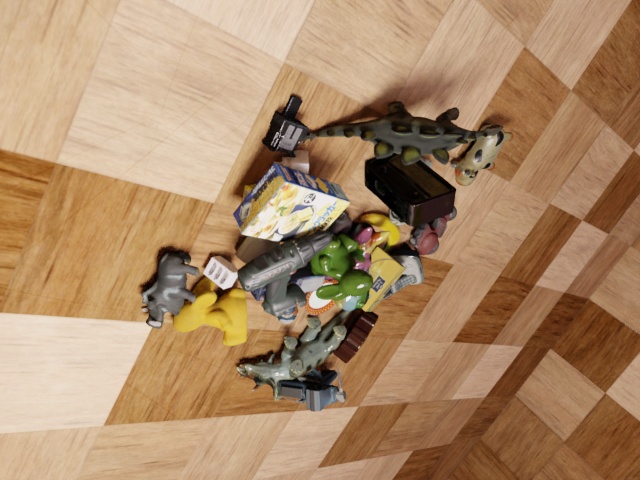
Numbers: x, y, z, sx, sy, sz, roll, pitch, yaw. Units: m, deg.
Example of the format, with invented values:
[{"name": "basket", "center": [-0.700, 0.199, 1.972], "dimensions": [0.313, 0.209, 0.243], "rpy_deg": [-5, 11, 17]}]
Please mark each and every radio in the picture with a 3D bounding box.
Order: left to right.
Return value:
[{"name": "radio", "center": [0.214, -0.133, 1.325], "dimensions": [0.131, 0.230, 0.073], "rpy_deg": [-21, 133, -19]}]

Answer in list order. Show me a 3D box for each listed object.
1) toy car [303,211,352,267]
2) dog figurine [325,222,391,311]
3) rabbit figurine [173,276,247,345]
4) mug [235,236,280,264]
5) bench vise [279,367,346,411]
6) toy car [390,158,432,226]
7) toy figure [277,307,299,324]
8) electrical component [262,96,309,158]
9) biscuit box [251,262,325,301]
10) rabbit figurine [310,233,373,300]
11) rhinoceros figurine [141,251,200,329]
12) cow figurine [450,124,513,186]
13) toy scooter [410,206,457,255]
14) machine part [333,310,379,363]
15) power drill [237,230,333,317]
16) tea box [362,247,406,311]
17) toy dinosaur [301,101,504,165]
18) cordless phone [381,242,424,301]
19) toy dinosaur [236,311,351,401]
[{"name": "toy car", "center": [-0.003, -0.004, 1.385], "dimensions": [0.202, 0.053, 0.089], "rpy_deg": [-32, 150, -19]}, {"name": "dog figurine", "center": [0.108, 0.061, 1.440], "dimensions": [0.108, 0.192, 0.219], "rpy_deg": [10, 131, -36]}, {"name": "rabbit figurine", "center": [-0.263, 0.174, 1.280], "dimensions": [0.173, 0.122, 0.162], "rpy_deg": [-3, 123, -14]}, {"name": "mug", "center": [-0.132, 0.015, 1.280], "dimensions": [0.107, 0.081, 0.109], "rpy_deg": [-57, 144, 5]}, {"name": "bench vise", "center": [-0.002, 0.445, 1.666], "dimensions": [0.240, 0.224, 0.128], "rpy_deg": [-12, 90, -65]}, {"name": "toy car", "center": [0.249, -0.131, 1.478], "dimensions": [0.073, 0.056, 0.201], "rpy_deg": [0, 119, -44]}, {"name": "toy figure", "center": [-0.086, 0.185, 1.424], "dimensions": [0.064, 0.058, 0.154], "rpy_deg": [-27, 166, -12]}, {"name": "electrical component", "center": [-0.065, -0.242, 1.149], "dimensions": [0.074, 0.048, 0.119], "rpy_deg": [14, 115, -45]}, {"name": "biscuit box", "center": [-0.085, 0.106, 1.399], "dimensions": [0.202, 0.063, 0.059], "rpy_deg": [-6, 127, -35]}, {"name": "rabbit figurine", "center": [0.050, 0.082, 1.334], "dimensions": [0.159, 0.170, 0.121], "rpy_deg": [-54, 148, 14]}, {"name": "rhinoceros figurine", "center": [-0.338, 0.114, 1.196], "dimensions": [0.112, 0.073, 0.190], "rpy_deg": [1, 121, -40]}, {"name": "cow figurine", "center": [0.454, -0.240, 1.538], "dimensions": [0.127, 0.086, 0.194], "rpy_deg": [4, 122, -48]}, {"name": "toy scooter", "center": [0.325, -0.042, 1.600], "dimensions": [0.135, 0.075, 0.183], "rpy_deg": [20, 105, -46]}, {"name": "machine part", "center": [0.109, 0.289, 1.643], "dimensions": [0.179, 0.056, 0.179], "rpy_deg": [-54, 176, -6]}, {"name": "power drill", "center": [-0.072, 0.084, 1.252], "dimensions": [0.232, 0.086, 0.207], "rpy_deg": [-22, 150, -16]}, {"name": "tea box", "center": [0.158, 0.115, 1.565], "dimensions": [0.169, 0.098, 0.068], "rpy_deg": [-53, 158, 5]}, {"name": "toy dinosaur", "center": [0.188, -0.245, 1.237], "dimensions": [0.472, 0.199, 0.104], "rpy_deg": [-1, 118, 1]}, {"name": "cordless phone", "center": [0.221, 0.108, 1.633], "dimensions": [0.184, 0.089, 0.146], "rpy_deg": [-32, 137, -8]}, {"name": "toy dinosaur", "center": [-0.041, 0.334, 1.585], "dimensions": [0.405, 0.131, 0.192], "rpy_deg": [-24, 155, -34]}]
